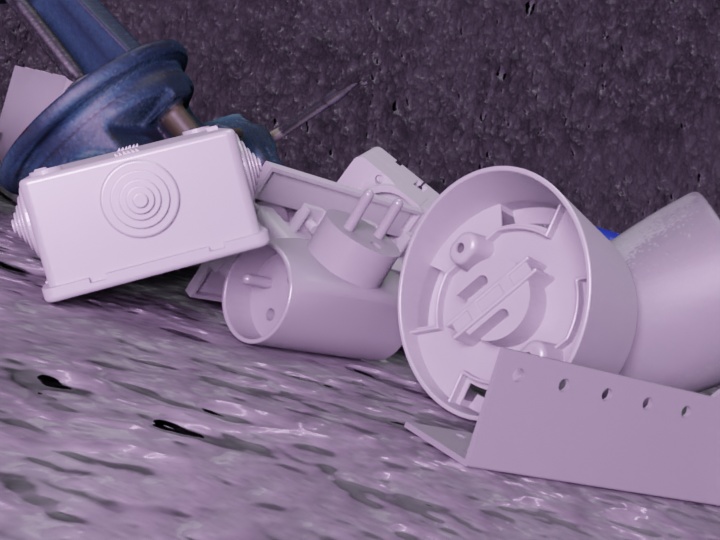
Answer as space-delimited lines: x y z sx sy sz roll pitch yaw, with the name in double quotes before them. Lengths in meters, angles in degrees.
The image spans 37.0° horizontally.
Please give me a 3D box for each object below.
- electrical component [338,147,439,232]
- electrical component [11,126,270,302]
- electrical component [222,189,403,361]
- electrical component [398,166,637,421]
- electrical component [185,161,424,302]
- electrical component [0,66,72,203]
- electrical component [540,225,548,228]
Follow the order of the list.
"electrical component" 0.025 -0.037 0.747 0.089 0.050 0.056 39 21 3
"electrical component" -0.090 -0.027 0.447 0.100 0.048 0.100 -15 11 -10
"electrical component" -0.008 0.000 0.468 0.077 0.079 0.043 13 25 -46
"electrical component" 0.061 0.014 0.436 0.099 0.099 0.064 20 -1 40
"electrical component" -0.018 -0.003 0.558 0.121 0.078 0.063 12 28 -50
"electrical component" -0.205 -0.087 0.748 0.062 0.089 0.150 15 5 -32
"electrical component" 0.075 0.005 0.568 0.059 0.053 0.095 -17 37 15
